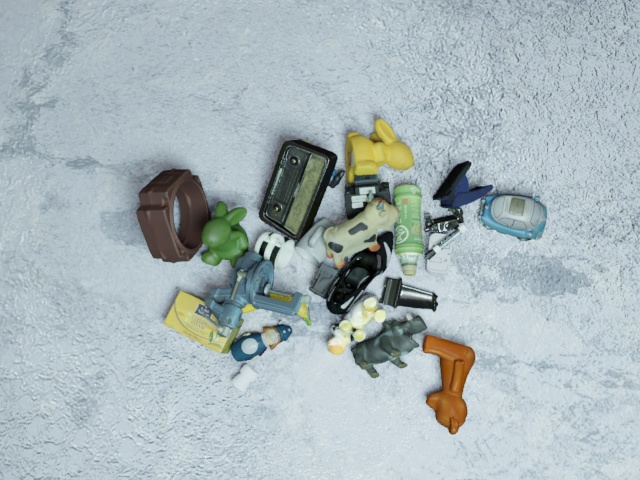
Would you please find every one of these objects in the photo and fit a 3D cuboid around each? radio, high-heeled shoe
[{"bbox_3d":[-0.057,-0.129,1.338,0.131,0.073,0.229,28,110,15],"label":"radio"},{"bbox_3d":[0.097,0.070,1.278,0.086,0.145,0.248,30,84,16],"label":"high-heeled shoe"}]

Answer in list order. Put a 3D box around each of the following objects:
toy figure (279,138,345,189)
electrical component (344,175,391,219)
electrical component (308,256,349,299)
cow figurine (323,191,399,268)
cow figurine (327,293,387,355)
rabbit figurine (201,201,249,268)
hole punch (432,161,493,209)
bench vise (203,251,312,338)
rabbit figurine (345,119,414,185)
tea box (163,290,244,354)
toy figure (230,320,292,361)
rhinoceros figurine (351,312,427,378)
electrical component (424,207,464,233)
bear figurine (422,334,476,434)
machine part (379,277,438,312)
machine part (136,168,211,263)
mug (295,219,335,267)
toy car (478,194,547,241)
[{"bbox_3d":[-0.026,-0.195,1.396,0.180,0.082,0.089,36,103,9],"label":"toy figure"},{"bbox_3d":[0.119,-0.094,1.326,0.115,0.134,0.058,-4,32,3],"label":"electrical component"},{"bbox_3d":[0.022,0.085,1.323,0.048,0.074,0.119,26,85,12],"label":"electrical component"},{"bbox_3d":[0.097,-0.031,1.272,0.195,0.127,0.086,-25,40,-7],"label":"cow figurine"},{"bbox_3d":[0.079,0.197,1.284,0.167,0.098,0.068,-44,99,7],"label":"cow figurine"},{"bbox_3d":[-0.232,-0.012,1.332,0.121,0.170,0.159,16,79,11],"label":"rabbit figurine"},{"bbox_3d":[0.344,-0.118,1.305,0.092,0.142,0.116,39,90,-7],"label":"hole punch"},{"bbox_3d":[-0.142,0.136,1.259,0.241,0.128,0.224,11,51,17],"label":"bench vise"},{"bbox_3d":[0.153,-0.218,1.376,0.173,0.121,0.162,0,66,-6],"label":"rabbit figurine"},{"bbox_3d":[-0.289,0.205,1.340,0.170,0.068,0.098,22,81,13],"label":"tea box"},{"bbox_3d":[-0.141,0.249,1.315,0.154,0.058,0.064,-24,107,0],"label":"toy figure"},{"bbox_3d":[0.165,0.242,1.256,0.190,0.073,0.112,-31,40,14],"label":"rhinoceros figurine"},{"bbox_3d":[0.304,-0.049,1.323,0.102,0.078,0.045,-11,99,10],"label":"electrical component"},{"bbox_3d":[0.278,0.324,1.209,0.132,0.120,0.195,15,84,15],"label":"bear figurine"},{"bbox_3d":[0.219,0.136,1.302,0.139,0.039,0.084,14,74,13],"label":"machine part"},{"bbox_3d":[-0.353,-0.061,1.328,0.087,0.201,0.201,0,121,15],"label":"machine part"},{"bbox_3d":[-0.003,-0.004,1.337,0.081,0.109,0.107,30,70,17],"label":"mug"},{"bbox_3d":[0.468,-0.067,1.285,0.162,0.103,0.109,16,78,9],"label":"toy car"}]
